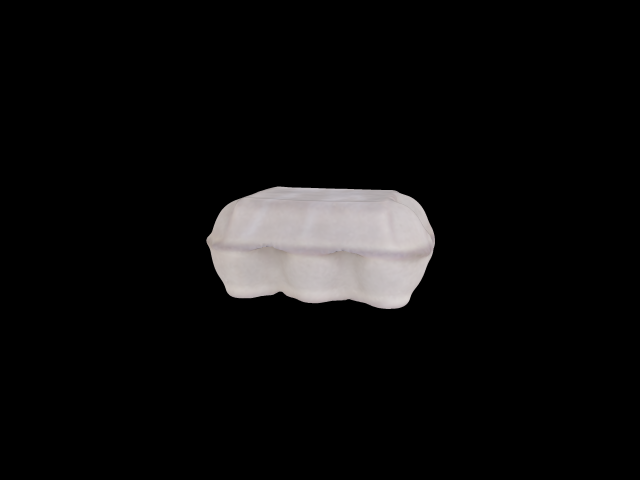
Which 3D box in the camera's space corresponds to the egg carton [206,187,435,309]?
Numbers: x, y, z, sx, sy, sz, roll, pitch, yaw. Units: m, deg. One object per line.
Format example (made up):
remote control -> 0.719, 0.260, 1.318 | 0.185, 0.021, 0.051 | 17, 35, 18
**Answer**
egg carton -> 0.004, 0.001, 0.400 | 0.150, 0.069, 0.107 | 2, 11, 12
